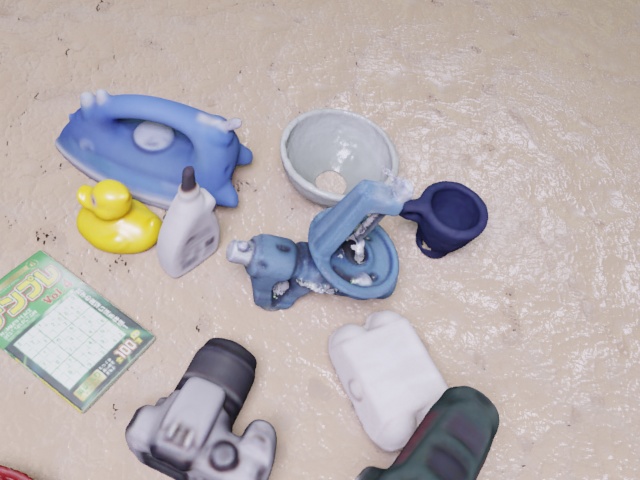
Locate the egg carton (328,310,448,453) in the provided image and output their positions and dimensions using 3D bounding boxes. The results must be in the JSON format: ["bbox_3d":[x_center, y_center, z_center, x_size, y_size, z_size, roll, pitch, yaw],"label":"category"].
[{"bbox_3d":[0.077,0.155,0.647,0.107,0.069,0.150,-18,63,-24],"label":"egg carton"}]

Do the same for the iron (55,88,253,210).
[{"bbox_3d":[-0.216,-0.131,0.720,0.258,0.141,0.118,14,55,-5],"label":"iron"}]

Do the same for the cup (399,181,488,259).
[{"bbox_3d":[0.152,-0.018,0.765,0.118,0.095,0.091,4,56,-11],"label":"cup"}]

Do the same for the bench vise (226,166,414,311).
[{"bbox_3d":[0.010,0.012,0.633,0.208,0.219,0.121,-15,62,-22],"label":"bench vise"}]

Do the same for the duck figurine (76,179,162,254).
[{"bbox_3d":[-0.241,-0.034,0.684,0.104,0.086,0.077,17,55,-2],"label":"duck figurine"}]

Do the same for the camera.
[{"bbox_3d":[-0.101,0.172,0.573,0.143,0.101,0.137,24,55,2],"label":"camera"}]

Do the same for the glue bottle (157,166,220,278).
[{"bbox_3d":[-0.148,-0.025,0.648,0.037,0.173,0.078,43,58,16],"label":"glue bottle"}]

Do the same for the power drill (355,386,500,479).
[{"bbox_3d":[0.068,0.238,0.505,0.075,0.208,0.230,38,57,12],"label":"power drill"}]

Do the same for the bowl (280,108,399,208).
[{"bbox_3d":[0.022,-0.101,0.800,0.167,0.074,0.167,7,56,-10],"label":"bowl"}]
